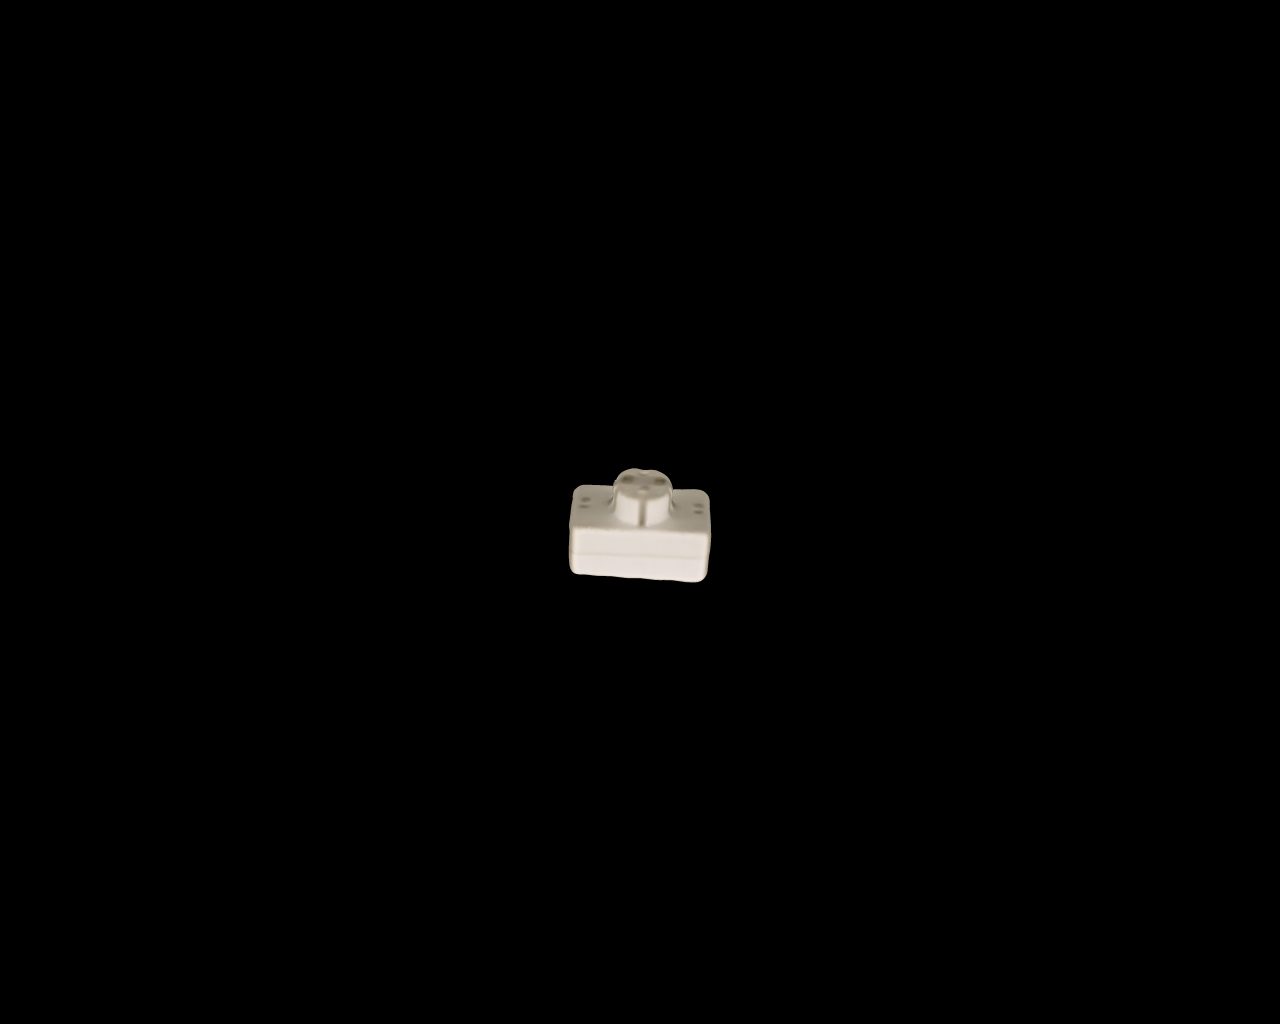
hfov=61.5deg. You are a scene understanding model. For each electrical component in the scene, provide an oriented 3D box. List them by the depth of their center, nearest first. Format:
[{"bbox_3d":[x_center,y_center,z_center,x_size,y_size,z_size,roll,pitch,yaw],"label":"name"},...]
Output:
[{"bbox_3d":[0.001,-0.003,0.650,0.083,0.075,0.047,3,35,-2],"label":"electrical component"}]
